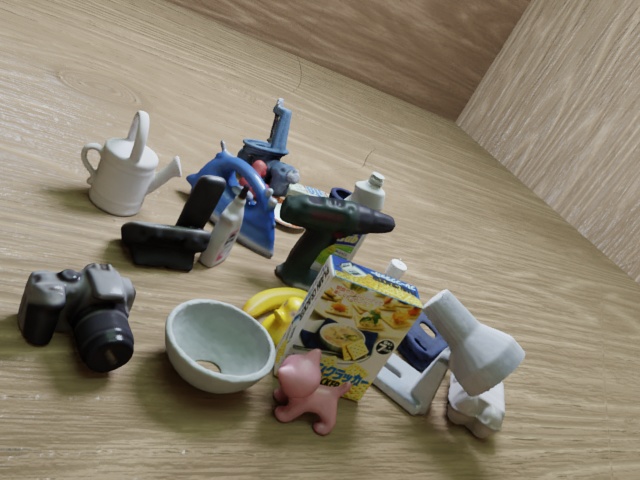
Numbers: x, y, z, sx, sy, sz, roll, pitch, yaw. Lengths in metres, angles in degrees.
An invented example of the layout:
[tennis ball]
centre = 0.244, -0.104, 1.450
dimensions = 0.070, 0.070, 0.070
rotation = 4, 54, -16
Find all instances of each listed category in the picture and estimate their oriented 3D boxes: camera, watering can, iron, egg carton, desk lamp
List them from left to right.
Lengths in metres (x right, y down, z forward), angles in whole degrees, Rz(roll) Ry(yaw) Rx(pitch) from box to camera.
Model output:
[camera]
centre = -0.309, 0.102, 0.764
dimensions = 0.144, 0.100, 0.136
rotation = 6, 34, -40
[watering can]
centre = -0.349, -0.150, 1.074
dimensions = 0.173, 0.194, 0.100
rotation = 0, 38, -46
[iron]
centre = -0.163, -0.094, 1.228
dimensions = 0.257, 0.141, 0.119
rotation = 40, 27, 21
[desk lamp]
centre = 0.212, 0.204, 0.992
dimensions = 0.203, 0.213, 0.118
rotation = 36, 26, 13
[egg carton]
centre = 0.290, 0.295, 1.074
dimensions = 0.107, 0.069, 0.150
rotation = 30, 25, 2

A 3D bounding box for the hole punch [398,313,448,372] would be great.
[hole punch]
centre = 0.213, 0.195, 1.151
dimensions = 0.101, 0.091, 0.108
rotation = -2, 39, -48

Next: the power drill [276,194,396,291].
[power drill]
centre = 0.011, 0.004, 1.152
dimensions = 0.230, 0.208, 0.075
rotation = 19, 27, -21

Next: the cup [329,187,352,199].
[cup]
centre = 0.049, -0.069, 1.459
dimensions = 0.092, 0.095, 0.118
rotation = 28, 25, -4

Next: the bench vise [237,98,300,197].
[bench vise]
centre = -0.103, -0.232, 1.452
dimensions = 0.207, 0.219, 0.122
rotation = 37, 26, 16

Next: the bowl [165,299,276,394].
[bowl]
centre = -0.154, 0.167, 0.836
dimensions = 0.168, 0.074, 0.167
rotation = 24, 26, -12

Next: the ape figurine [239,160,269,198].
[ape figurine]
centre = -0.158, -0.152, 1.397
dimensions = 0.076, 0.092, 0.077
rotation = 1, 37, -45

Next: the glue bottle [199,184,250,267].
[glue bottle]
centre = -0.169, -0.031, 1.069
dimensions = 0.037, 0.173, 0.078
rotation = 32, 25, 5

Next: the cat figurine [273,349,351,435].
[cat figurine]
centre = -0.015, 0.215, 0.845
dimensions = 0.128, 0.117, 0.067
rotation = 21, 27, -18

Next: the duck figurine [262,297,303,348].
[duck figurine]
centre = -0.049, 0.137, 0.989
dimensions = 0.105, 0.086, 0.077
rotation = -2, 40, -48

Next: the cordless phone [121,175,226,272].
[cordless phone]
centre = -0.251, -0.045, 0.995
dimensions = 0.148, 0.185, 0.094
rotation = 6, 34, -40
